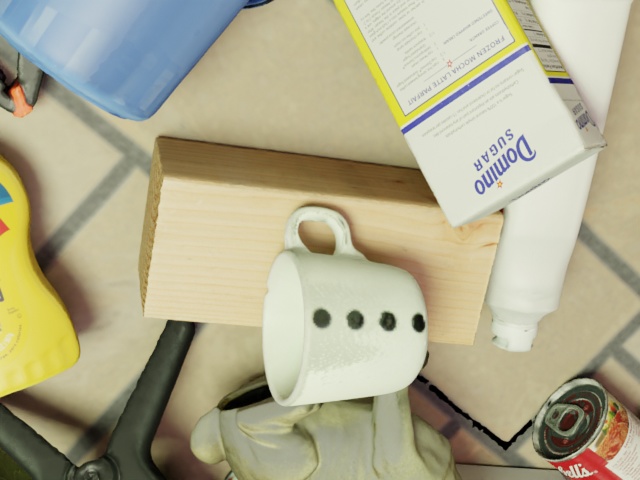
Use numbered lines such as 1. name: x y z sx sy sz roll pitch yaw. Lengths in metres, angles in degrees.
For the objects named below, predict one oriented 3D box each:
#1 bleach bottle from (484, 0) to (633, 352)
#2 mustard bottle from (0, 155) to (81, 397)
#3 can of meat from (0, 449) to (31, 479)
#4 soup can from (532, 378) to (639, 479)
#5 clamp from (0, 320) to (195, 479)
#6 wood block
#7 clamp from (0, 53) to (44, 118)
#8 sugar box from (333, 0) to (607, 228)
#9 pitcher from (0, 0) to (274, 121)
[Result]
1. bleach bottle: 0.139 -0.047 0.670 0.068 0.102 0.251 4 108 -3
2. mustard bottle: -0.217 -0.001 0.634 0.096 0.058 0.191 -19 101 -12
3. can of meat: -0.225 0.193 0.690 0.084 0.102 0.057 -38 136 7
4. soup can: 0.214 0.156 0.779 0.102 0.068 0.068 37 99 -21
5. clamp: -0.131 0.143 0.664 0.164 0.210 0.036 -22 155 -7
6. wood block: -0.004 0.000 0.668 0.206 0.090 0.091 6 109 -13
7. clamp: -0.192 -0.156 0.603 0.120 0.039 0.171 -25 119 5
8. sugar box: 0.078 -0.106 0.607 0.093 0.048 0.176 -32 82 33
9. pitcher: -0.059 -0.183 0.565 0.149 0.145 0.243 36 97 -12
